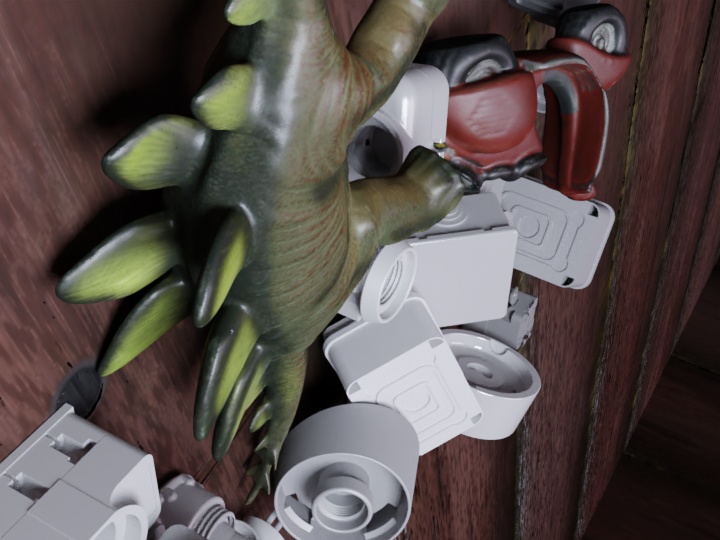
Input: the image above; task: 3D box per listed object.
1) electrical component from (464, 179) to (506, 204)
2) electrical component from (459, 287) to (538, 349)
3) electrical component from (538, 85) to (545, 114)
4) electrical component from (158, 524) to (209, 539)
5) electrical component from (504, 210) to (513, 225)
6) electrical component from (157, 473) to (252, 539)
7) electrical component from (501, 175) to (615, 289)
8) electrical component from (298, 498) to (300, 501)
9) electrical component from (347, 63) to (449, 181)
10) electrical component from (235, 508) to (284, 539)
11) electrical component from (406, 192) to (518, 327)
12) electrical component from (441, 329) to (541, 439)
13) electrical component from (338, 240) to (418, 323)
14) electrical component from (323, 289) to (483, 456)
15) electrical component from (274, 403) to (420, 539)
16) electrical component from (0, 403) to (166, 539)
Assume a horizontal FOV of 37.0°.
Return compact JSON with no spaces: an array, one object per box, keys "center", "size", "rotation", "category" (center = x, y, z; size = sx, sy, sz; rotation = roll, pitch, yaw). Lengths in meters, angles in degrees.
[{"center":[0.078,-0.070,0.809],"size":[0.055,0.050,0.089],"rotation":[-49,152,-37],"category":"electrical component"},{"center":[0.133,0.041,1.024],"size":[0.042,0.064,0.081],"rotation":[-47,151,-40],"category":"electrical component"},{"center":[0.164,-0.165,0.932],"size":[0.040,0.040,0.046],"rotation":[85,29,-49],"category":"electrical component"},{"center":[-0.088,0.194,0.462],"size":[0.150,0.089,0.061],"rotation":[-49,152,-38],"category":"electrical component"},{"center":[0.090,-0.017,0.885],"size":[0.080,0.051,0.080],"rotation":[-49,151,-38],"category":"electrical component"},{"center":[-0.091,0.149,0.616],"size":[0.048,0.062,0.048],"rotation":[-49,152,-38],"category":"electrical component"},{"center":[0.154,-0.037,0.933],"size":[0.057,0.113,0.078],"rotation":[0,111,-63],"category":"electrical component"},{"center":[-0.013,0.156,0.809],"size":[0.050,0.056,0.089],"rotation":[-55,155,-28],"category":"electrical component"},{"center":[0.015,-0.073,0.640],"size":[0.059,0.054,0.095],"rotation":[-28,126,-57],"category":"electrical component"},{"center":[-0.075,0.191,0.715],"size":[0.079,0.044,0.077],"rotation":[-49,152,-37],"category":"electrical component"},{"center":[0.061,-0.006,0.776],"size":[0.048,0.100,0.099],"rotation":[-106,-168,-45],"category":"electrical component"},{"center":[0.100,0.107,0.960],"size":[0.108,0.108,0.060],"rotation":[-27,141,-58],"category":"electrical component"},{"center":[0.000,0.000,0.688],"size":[0.058,0.057,0.078],"rotation":[-52,154,-33],"category":"electrical component"},{"center":[0.030,0.075,0.761],"size":[0.078,0.057,0.113],"rotation":[-29,135,1],"category":"electrical component"},{"center":[-0.009,0.140,0.723],"size":[0.064,0.099,0.099],"rotation":[-86,-176,-58],"category":"electrical component"},{"center":[-0.162,0.165,0.470],"size":[0.186,0.060,0.105],"rotation":[-48,151,-40],"category":"electrical component"}]
